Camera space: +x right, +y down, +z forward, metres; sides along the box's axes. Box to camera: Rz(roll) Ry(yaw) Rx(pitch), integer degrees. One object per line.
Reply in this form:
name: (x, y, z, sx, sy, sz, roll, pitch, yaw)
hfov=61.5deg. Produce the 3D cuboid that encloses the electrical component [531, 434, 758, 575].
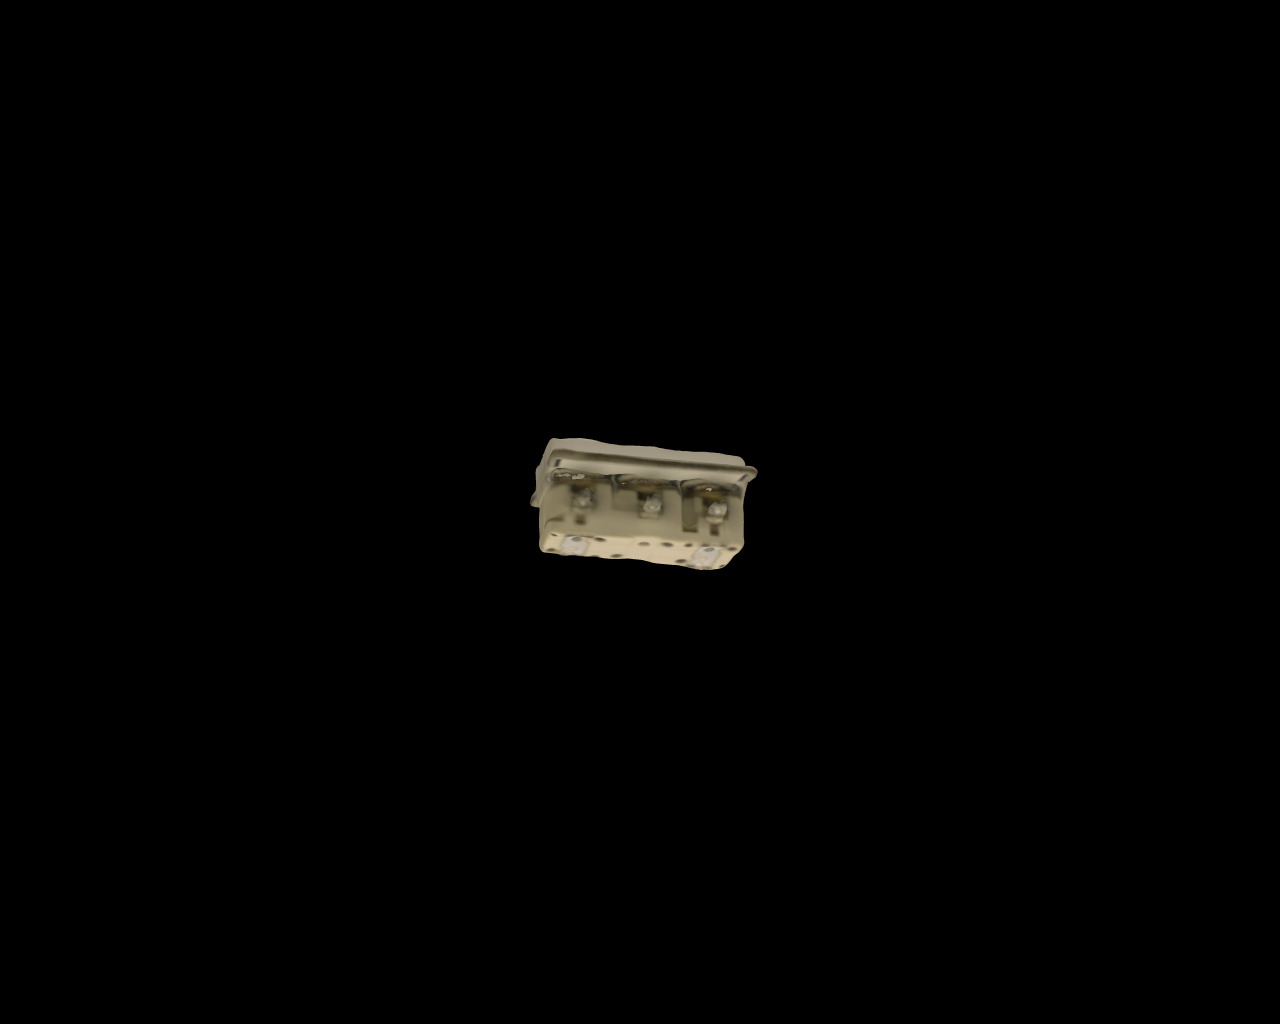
electrical component: (0.001, -0.003, 0.650, 0.121, 0.063, 0.078, 6, -23, -14)
